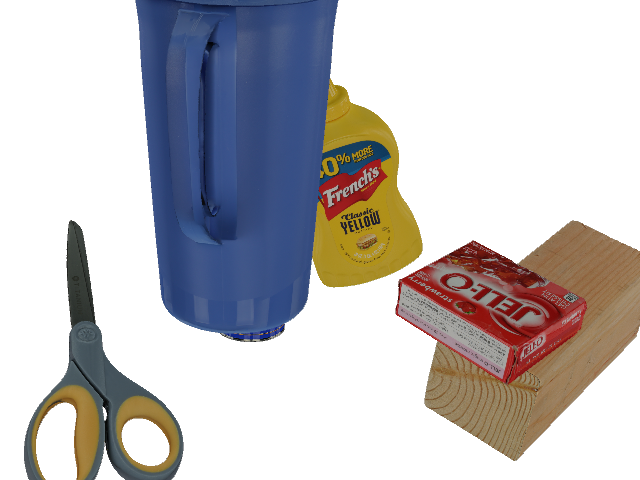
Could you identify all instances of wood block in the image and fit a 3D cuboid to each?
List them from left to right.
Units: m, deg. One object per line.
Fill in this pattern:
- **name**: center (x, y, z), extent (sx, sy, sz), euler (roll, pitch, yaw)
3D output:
- **wood block**: center (0.186, 0.075, 0.881), extent (0.091, 0.090, 0.205), euler (30, 41, 29)

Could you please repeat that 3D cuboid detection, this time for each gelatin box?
- **gelatin box**: center (0.102, 0.040, 0.642), extent (0.073, 0.030, 0.089), euler (-25, 43, -39)

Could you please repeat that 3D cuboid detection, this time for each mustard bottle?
- **mustard bottle**: center (0.021, -0.055, 0.891), extent (0.096, 0.191, 0.058), euler (-18, 33, 0)

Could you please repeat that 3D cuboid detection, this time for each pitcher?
- **pitcher**: center (-0.061, -0.058, 0.727), extent (0.149, 0.243, 0.145), euler (-13, 28, -31)

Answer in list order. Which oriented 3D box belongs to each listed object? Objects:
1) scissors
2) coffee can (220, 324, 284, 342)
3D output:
- **scissors**: center (-0.122, 0.069, 0.637), extent (0.096, 0.201, 0.016), euler (13, -45, -10)
- **coffee can**: center (-0.099, 0.060, 1.524), extent (0.103, 0.140, 0.103), euler (2, 22, -1)
